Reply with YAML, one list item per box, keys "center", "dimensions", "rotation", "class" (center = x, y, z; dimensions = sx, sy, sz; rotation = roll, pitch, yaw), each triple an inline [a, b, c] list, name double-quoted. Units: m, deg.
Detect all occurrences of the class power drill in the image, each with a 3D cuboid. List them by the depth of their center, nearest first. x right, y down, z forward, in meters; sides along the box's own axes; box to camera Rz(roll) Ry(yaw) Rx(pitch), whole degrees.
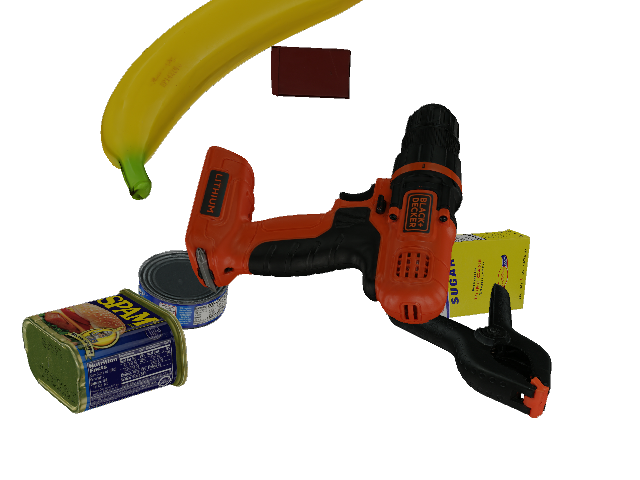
- center: [0.007, -0.028, 0.765]
  dimensions: [0.188, 0.184, 0.057]
  rotation: [1, -39, 12]
  class: "power drill"

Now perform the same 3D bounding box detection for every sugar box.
- center: [0.162, 0.041, 1.247]
  dimensions: [0.175, 0.093, 0.048]
  rotation: [-6, 16, -32]
  class: "sugar box"

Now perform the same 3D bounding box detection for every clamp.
- center: [0.150, 0.088, 0.919]
  dimensions: [0.120, 0.039, 0.172]
  rotation: [-18, 38, -26]
  class: "clamp"

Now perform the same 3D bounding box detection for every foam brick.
- center: [-0.011, -0.176, 1.118]
  dimensions: [0.078, 0.051, 0.053]
  rotation: [1, 11, -10]
  class: "foam brick"

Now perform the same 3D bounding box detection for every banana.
- center: [-0.050, -0.095, 0.557]
  dimensions: [0.070, 0.197, 0.037]
  rotation: [32, -27, 20]
  class: "banana"

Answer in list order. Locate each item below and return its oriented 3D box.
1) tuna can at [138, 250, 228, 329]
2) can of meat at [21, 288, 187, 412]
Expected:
- center: [-0.131, 0.047, 1.016]
  dimensions: [0.086, 0.034, 0.086]
  rotation: [6, 33, -4]
  class: "tuna can"
- center: [-0.159, 0.080, 0.779]
  dimensions: [0.083, 0.057, 0.102]
  rotation: [-14, 22, -35]
  class: "can of meat"
